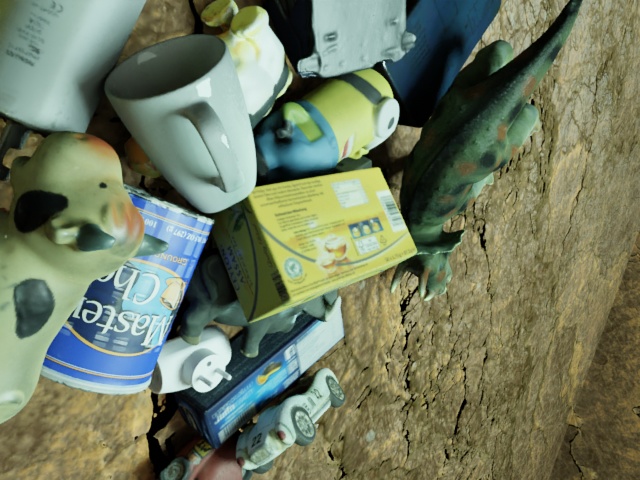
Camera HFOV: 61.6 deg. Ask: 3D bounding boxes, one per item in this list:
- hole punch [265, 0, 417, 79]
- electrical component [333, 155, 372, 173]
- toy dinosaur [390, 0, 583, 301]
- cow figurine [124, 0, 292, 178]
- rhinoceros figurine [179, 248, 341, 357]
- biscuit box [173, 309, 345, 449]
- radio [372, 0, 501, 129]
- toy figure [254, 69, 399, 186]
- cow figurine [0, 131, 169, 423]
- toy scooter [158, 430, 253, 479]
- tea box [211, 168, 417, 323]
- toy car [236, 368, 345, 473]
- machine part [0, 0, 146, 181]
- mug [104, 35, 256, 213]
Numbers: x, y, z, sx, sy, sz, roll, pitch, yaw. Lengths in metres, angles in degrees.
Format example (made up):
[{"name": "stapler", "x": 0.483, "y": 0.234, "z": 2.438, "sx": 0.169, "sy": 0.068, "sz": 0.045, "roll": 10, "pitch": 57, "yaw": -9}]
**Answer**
[{"name": "hole punch", "x": 0.013, "y": -0.215, "z": 0.494, "sx": 0.142, "sy": 0.092, "sz": 0.115, "roll": -25, "pitch": 124, "yaw": -31}, {"name": "electrical component", "x": 0.025, "y": -0.082, "z": 0.595, "sx": 0.094, "sy": 0.063, "sz": 0.021, "roll": -35, "pitch": 143, "yaw": -36}, {"name": "toy dinosaur", "x": 0.156, "y": -0.091, "z": 0.616, "sx": 0.192, "sy": 0.131, "sz": 0.404, "roll": -50, "pitch": 164, "yaw": -39}, {"name": "cow figurine", "x": -0.090, "y": -0.110, "z": 0.455, "sx": 0.167, "sy": 0.068, "sz": 0.098, "roll": -58, "pitch": 145, "yaw": -11}, {"name": "rhinoceros figurine", "x": -0.059, "y": 0.051, "z": 0.524, "sx": 0.190, "sy": 0.073, "sz": 0.112, "roll": 19, "pitch": 116, "yaw": -49}, {"name": "biscuit box", "x": -0.062, "y": 0.132, "z": 0.594, "sx": 0.203, "sy": 0.063, "sz": 0.059, "roll": -35, "pitch": 131, "yaw": -34}, {"name": "radio", "x": 0.124, "y": -0.252, "z": 0.630, "sx": 0.229, "sy": 0.073, "sz": 0.131, "roll": -56, "pitch": 140, "yaw": -13}, {"name": "toy figure", "x": 0.000, "y": -0.111, "z": 0.534, "sx": 0.180, "sy": 0.082, "sz": 0.089, "roll": -30, "pitch": 96, "yaw": -20}, {"name": "cow figurine", "x": -0.179, "y": 0.025, "z": 0.321, "sx": 0.195, "sy": 0.127, "sz": 0.085, "roll": -63, "pitch": 165, "yaw": 1}, {"name": "toy scooter", "x": -0.144, "y": 0.285, "z": 0.561, "sx": 0.135, "sy": 0.075, "sz": 0.183, "roll": -1, "pitch": 111, "yaw": -48}, {"name": "tea box", "x": -0.001, "y": -0.001, "z": 0.479, "sx": 0.169, "sy": 0.068, "sz": 0.098, "roll": -14, "pitch": 77, "yaw": -43}, {"name": "toy car", "x": -0.029, "y": 0.197, "z": 0.608, "sx": 0.073, "sy": 0.056, "sz": 0.201, "roll": -38, "pitch": 170, "yaw": 16}, {"name": "machine part", "x": -0.160, "y": -0.150, "z": 0.346, "sx": 0.079, "sy": 0.079, "sz": 0.243, "roll": 29, "pitch": 85, "yaw": -50}, {"name": "mug", "x": -0.077, "y": -0.068, "z": 0.362, "sx": 0.081, "sy": 0.110, "sz": 0.107, "roll": -36, "pitch": 138, "yaw": -16}]
